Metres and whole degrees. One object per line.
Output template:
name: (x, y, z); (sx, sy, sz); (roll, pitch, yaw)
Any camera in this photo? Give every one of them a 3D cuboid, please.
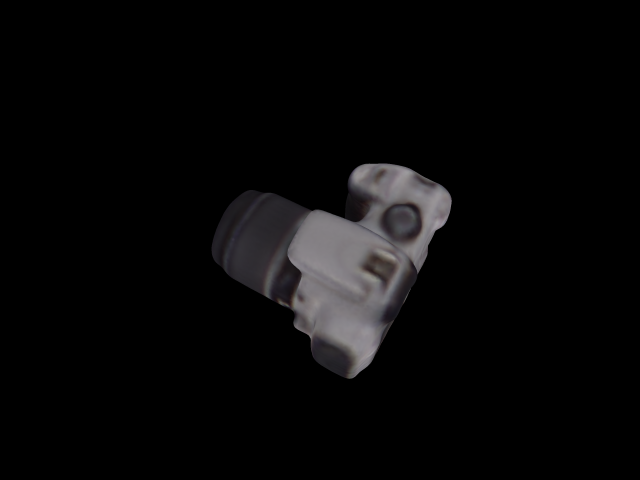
camera: (0.004, 0.001, 0.400); (0.136, 0.101, 0.143); (26, 69, 11)
